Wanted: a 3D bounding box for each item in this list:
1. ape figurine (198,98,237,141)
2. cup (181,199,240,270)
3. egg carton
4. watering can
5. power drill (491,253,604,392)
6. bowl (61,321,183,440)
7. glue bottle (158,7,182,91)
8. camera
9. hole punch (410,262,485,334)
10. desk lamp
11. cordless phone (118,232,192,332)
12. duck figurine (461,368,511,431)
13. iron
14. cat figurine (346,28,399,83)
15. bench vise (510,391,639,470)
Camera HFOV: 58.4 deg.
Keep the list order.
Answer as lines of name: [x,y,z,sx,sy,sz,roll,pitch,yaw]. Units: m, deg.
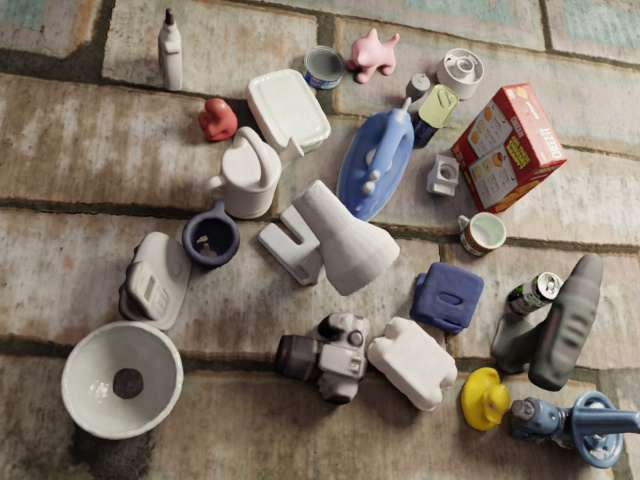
ape figurine: [-0.186,-0.224,1.034,0.076,0.092,0.078,19,65,-6]
cup: [-0.179,-0.001,0.945,0.092,0.095,0.118,11,67,-9]
egg carton: [0.155,0.207,0.961,0.150,0.069,0.107,43,65,5]
watering can: [-0.111,-0.123,0.956,0.101,0.194,0.173,39,65,3]
power drill: [0.380,0.148,0.964,0.075,0.208,0.230,26,65,-2]
bowl: [-0.287,0.209,0.846,0.167,0.074,0.167,5,68,-12]
glue bottle: [-0.266,-0.345,1.017,0.037,0.173,0.078,-12,72,-18]
camera: [0.003,0.178,0.917,0.137,0.100,0.143,15,66,-8]
hole punch: [0.224,0.103,1.007,0.109,0.091,0.101,19,65,-6]
desk lamp: [0.008,0.003,0.925,0.203,0.213,0.118,44,65,6]
cordless phone: [-0.248,0.049,0.859,0.094,0.185,0.147,13,66,-8]
duck figurine: [0.288,0.264,0.962,0.077,0.086,0.104,18,66,-6]
iron: [0.104,-0.137,1.045,0.118,0.141,0.258,25,65,-3]
cat figurine: [0.107,-0.380,1.155,0.128,0.117,0.067,-28,78,-22]
bench vise: [0.419,0.301,0.906,0.208,0.219,0.121,0,69,-14]
